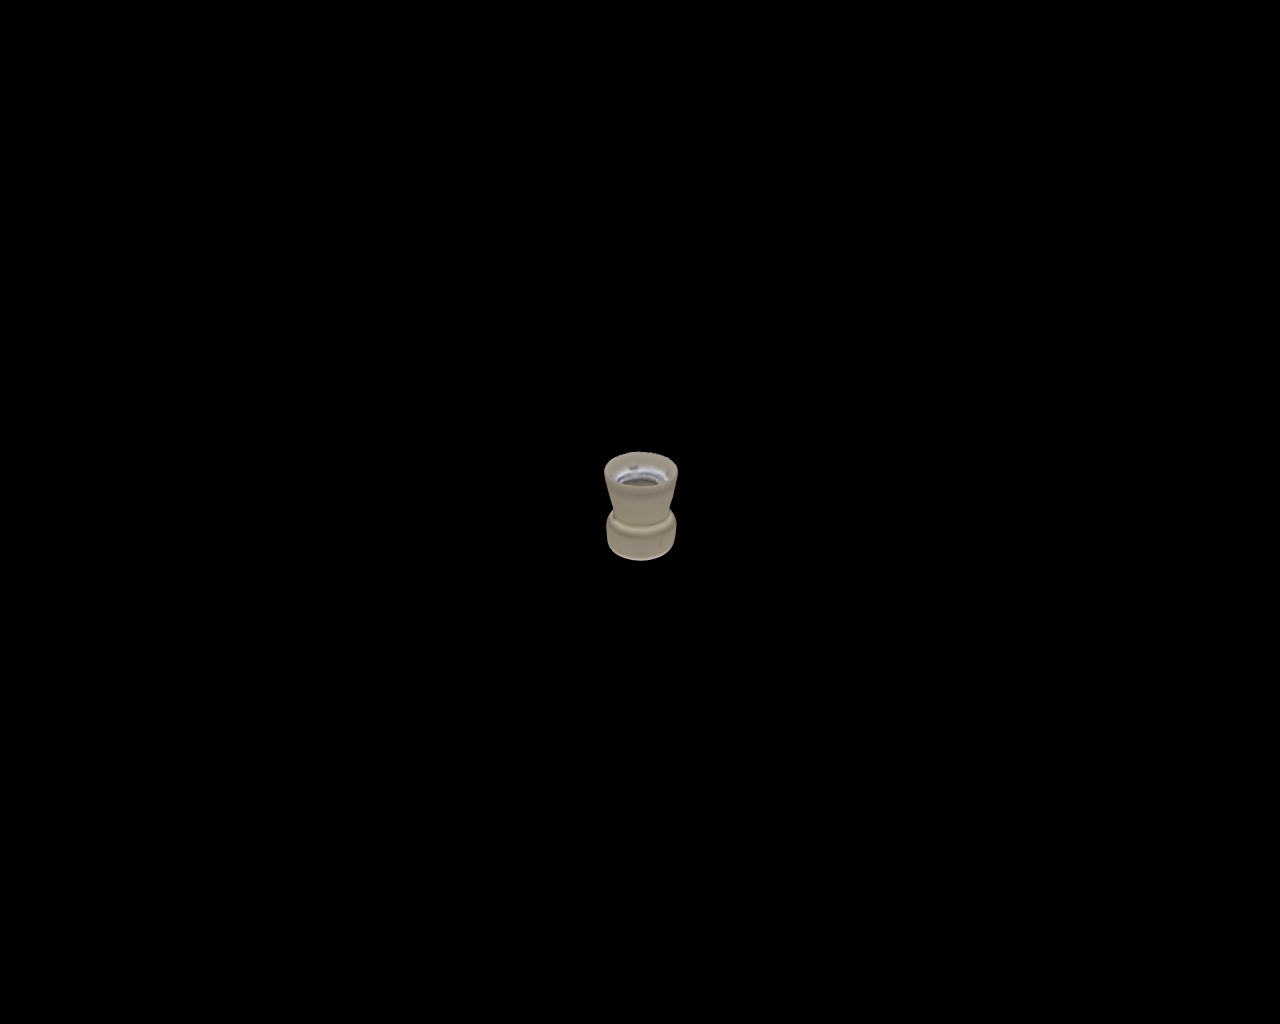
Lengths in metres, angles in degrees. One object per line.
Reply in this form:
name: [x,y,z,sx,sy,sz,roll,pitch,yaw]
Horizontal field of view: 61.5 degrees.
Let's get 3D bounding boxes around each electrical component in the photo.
electrical component: [0.001,-0.003,0.650,0.045,0.055,0.045,0,31,0]
